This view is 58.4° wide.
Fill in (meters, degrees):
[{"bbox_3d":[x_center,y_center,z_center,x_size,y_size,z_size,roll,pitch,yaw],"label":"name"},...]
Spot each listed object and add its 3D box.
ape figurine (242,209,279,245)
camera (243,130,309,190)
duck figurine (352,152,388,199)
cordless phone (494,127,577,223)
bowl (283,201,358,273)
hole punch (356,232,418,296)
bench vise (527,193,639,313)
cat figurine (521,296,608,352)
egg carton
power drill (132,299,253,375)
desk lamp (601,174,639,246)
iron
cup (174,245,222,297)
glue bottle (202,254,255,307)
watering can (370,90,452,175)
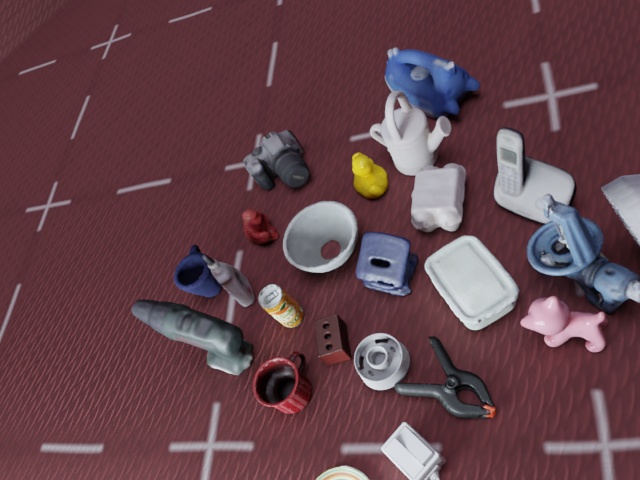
[{"bbox_3d":[-0.144,-0.036,1.298,0.076,0.092,0.078,-8,58,21],"label":"ape figurine"},{"bbox_3d":[-0.098,-0.182,1.361,0.143,0.101,0.136,-37,52,1],"label":"camera"},{"bbox_3d":[0.101,-0.148,1.254,0.077,0.086,0.104,-29,52,7],"label":"duck figurine"},{"bbox_3d":[0.384,-0.120,1.038,0.147,0.186,0.094,26,74,35],"label":"cordless phone"},{"bbox_3d":[0.011,0.004,1.210,0.167,0.075,0.167,-12,56,19],"label":"bowl"},{"bbox_3d":[0.129,0.046,1.117,0.108,0.091,0.101,11,66,30],"label":"hole punch"},{"bbox_3d":[0.426,0.010,0.915,0.206,0.220,0.121,19,70,33],"label":"bench vise"},{"bbox_3d":[0.393,0.127,0.923,0.127,0.118,0.067,-1,61,25],"label":"cat figurine"},{"bbox_3d":[0.240,-0.087,1.160,0.107,0.070,0.150,-3,60,24],"label":"egg carton"},{"bbox_3d":[-0.231,0.190,1.125,0.228,0.209,0.076,9,65,30],"label":"power drill"},{"bbox_3d":[0.554,-0.047,0.893,0.203,0.214,0.117,-24,53,10],"label":"desk lamp"},{"bbox_3d":[0.225,-0.382,1.304,0.257,0.142,0.119,32,78,36],"label":"iron"},{"bbox_3d":[-0.264,0.077,1.284,0.091,0.095,0.117,-18,54,15],"label":"cup"},{"bbox_3d":[-0.197,0.075,1.203,0.037,0.174,0.078,-34,52,3],"label":"glue bottle"},{"bbox_3d":[0.186,-0.232,1.197,0.172,0.195,0.101,-13,56,18],"label":"watering can"}]
